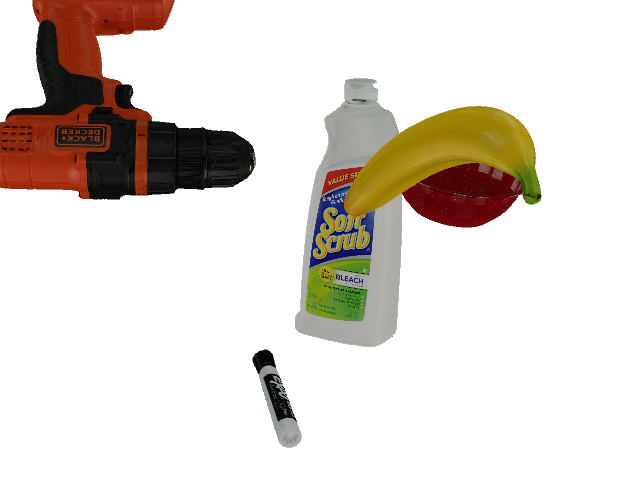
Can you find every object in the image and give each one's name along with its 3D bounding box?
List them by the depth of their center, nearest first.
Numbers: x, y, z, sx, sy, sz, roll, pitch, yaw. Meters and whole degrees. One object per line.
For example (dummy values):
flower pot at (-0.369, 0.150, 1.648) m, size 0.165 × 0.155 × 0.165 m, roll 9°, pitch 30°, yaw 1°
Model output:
banana at (0.080, -0.055, 0.727) m, size 0.037 × 0.069 × 0.198 m, roll 32°, pitch -18°, yaw -27°
power drill at (-0.141, -0.115, 0.766) m, size 0.184 × 0.187 × 0.057 m, roll 1°, pitch -33°, yaw -9°
marker at (-0.038, 0.128, 0.890) m, size 0.020 × 0.020 × 0.121 m, roll 0°, pitch 27°, yaw -15°
bleach bottle at (0.028, -0.029, 1.022) m, size 0.103 × 0.251 × 0.068 m, roll 10°, pitch 19°, yaw 27°
bowl at (0.152, -0.059, 1.211) m, size 0.162 × 0.055 × 0.162 m, roll 8°, pitch 25°, yaw -4°
